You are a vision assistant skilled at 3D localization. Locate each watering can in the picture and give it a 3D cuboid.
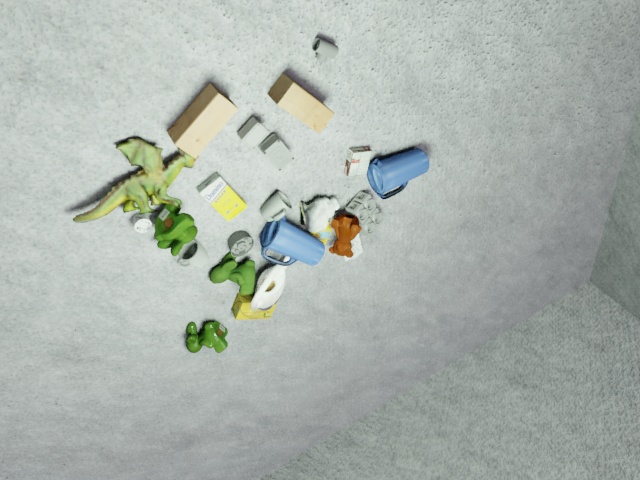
[{"bbox_3d":[-0.178,0.153,2.094,0.354,0.104,0.219,-54,172,-30],"label":"watering can"}]

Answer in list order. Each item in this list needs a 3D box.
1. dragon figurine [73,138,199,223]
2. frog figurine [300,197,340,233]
[{"bbox_3d":[-0.571,-0.199,1.604,0.413,0.123,0.239,-15,114,-25],"label":"dragon figurine"},{"bbox_3d":[0.006,-0.102,2.028,0.160,0.124,0.135,-11,111,-11],"label":"frog figurine"}]
